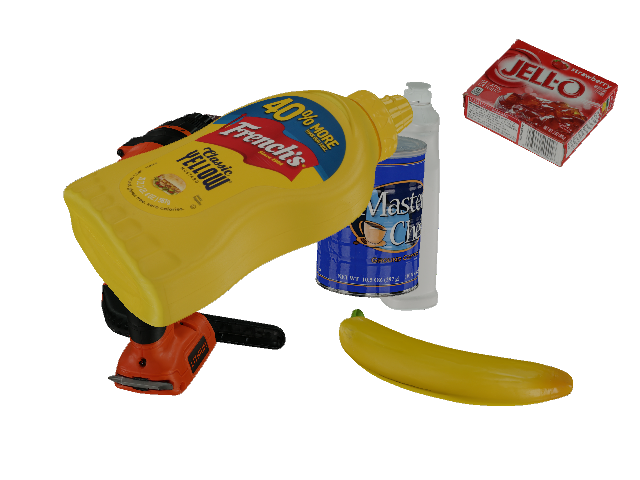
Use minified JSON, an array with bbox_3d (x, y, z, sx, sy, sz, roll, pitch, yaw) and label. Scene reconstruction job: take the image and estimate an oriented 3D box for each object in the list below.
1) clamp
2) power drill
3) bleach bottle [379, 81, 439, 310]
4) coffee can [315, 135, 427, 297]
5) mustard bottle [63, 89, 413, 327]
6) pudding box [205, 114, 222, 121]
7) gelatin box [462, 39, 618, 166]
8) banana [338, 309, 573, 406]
[{"bbox_3d":[-0.164,0.092,1.119,0.210,0.036,0.164,18,20,29],"label":"clamp"},{"bbox_3d":[-0.116,0.007,0.809,0.057,0.188,0.184,4,23,15],"label":"power drill"},{"bbox_3d":[0.103,-0.053,1.220,0.068,0.251,0.103,-3,23,-15],"label":"bleach bottle"},{"bbox_3d":[0.048,-0.027,1.035,0.103,0.140,0.103,2,15,-1],"label":"coffee can"},{"bbox_3d":[-0.030,-0.032,0.562,0.191,0.058,0.096,-28,46,-24],"label":"mustard bottle"},{"bbox_3d":[-0.114,-0.114,1.265,0.090,0.039,0.113,8,27,14],"label":"pudding box"},{"bbox_3d":[0.162,-0.104,0.793,0.089,0.073,0.030,32,-28,25],"label":"gelatin box"},{"bbox_3d":[0.083,0.086,0.782,0.198,0.037,0.069,17,37,36],"label":"banana"}]
